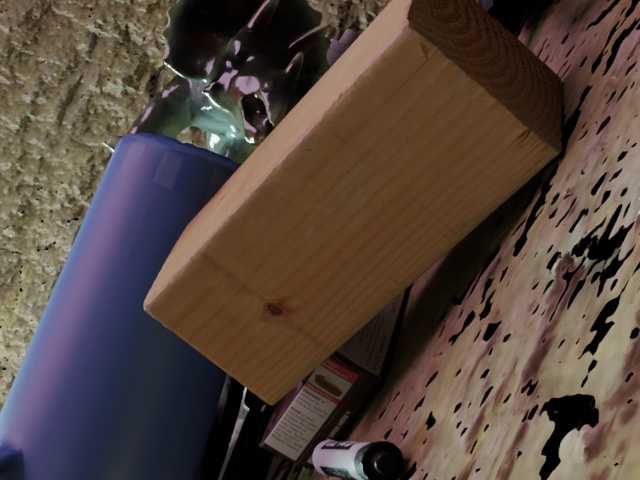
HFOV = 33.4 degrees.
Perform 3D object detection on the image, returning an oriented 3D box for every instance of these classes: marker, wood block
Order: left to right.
[{"bbox_3d":[0.014,-0.023,0.530,0.206,0.090,0.090,-44,14,31],"label":"wood block"},{"bbox_3d":[0.016,0.103,0.499,0.020,0.020,0.121,-64,5,-14],"label":"marker"}]

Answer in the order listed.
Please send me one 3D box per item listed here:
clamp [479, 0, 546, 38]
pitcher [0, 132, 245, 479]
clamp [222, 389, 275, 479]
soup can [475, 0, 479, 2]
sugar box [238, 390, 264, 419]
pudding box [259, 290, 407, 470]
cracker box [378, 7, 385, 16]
[{"bbox_3d":[0.132,-0.167,0.640,0.165,0.036,0.209,-50,12,43],"label":"clamp"},{"bbox_3d":[-0.107,0.065,0.671,0.149,0.145,0.243,142,148,-83],"label":"pitcher"},{"bbox_3d":[-0.031,0.094,0.708,0.171,0.039,0.120,-28,-50,-83],"label":"clamp"},{"bbox_3d":[0.085,-0.126,0.730,0.102,0.068,0.069,-65,5,-22],"label":"soup can"},{"bbox_3d":[-0.071,0.168,0.913,0.093,0.048,0.176,-65,9,-20],"label":"sugar box"},{"bbox_3d":[0.012,0.066,0.628,0.090,0.039,0.113,-59,6,35],"label":"pudding box"},{"bbox_3d":[0.051,-0.128,1.077,0.164,0.072,0.213,-61,6,24],"label":"cracker box"}]
